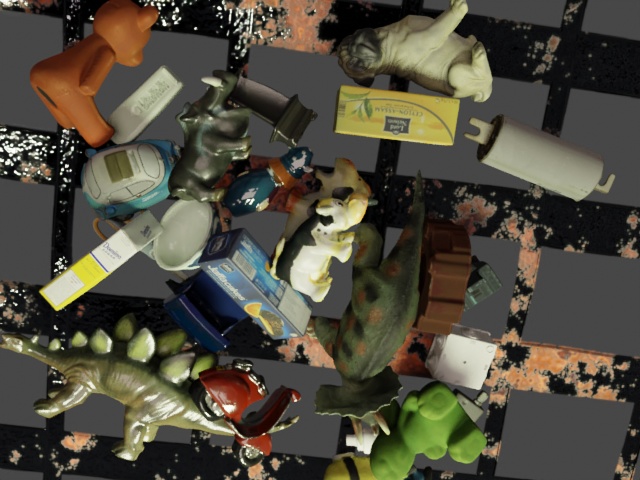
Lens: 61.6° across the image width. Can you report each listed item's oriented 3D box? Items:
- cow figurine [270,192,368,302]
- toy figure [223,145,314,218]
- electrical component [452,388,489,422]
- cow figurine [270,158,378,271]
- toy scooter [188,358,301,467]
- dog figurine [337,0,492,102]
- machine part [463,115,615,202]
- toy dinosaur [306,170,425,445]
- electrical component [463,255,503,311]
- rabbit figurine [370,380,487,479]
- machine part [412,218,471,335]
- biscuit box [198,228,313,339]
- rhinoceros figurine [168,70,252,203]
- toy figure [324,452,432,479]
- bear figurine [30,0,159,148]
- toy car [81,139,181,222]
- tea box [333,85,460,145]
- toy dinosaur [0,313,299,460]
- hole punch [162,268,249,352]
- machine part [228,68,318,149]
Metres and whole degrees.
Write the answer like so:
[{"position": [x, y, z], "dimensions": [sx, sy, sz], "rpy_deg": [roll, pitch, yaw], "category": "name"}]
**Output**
[{"position": [-0.001, -0.004, 0.755], "dimensions": [0.098, 0.068, 0.167], "rpy_deg": [26, 105, 0], "category": "cow figurine"}, {"position": [-0.077, -0.093, 0.821], "dimensions": [0.154, 0.058, 0.064], "rpy_deg": [-32, 106, 0], "category": "toy figure"}, {"position": [0.240, 0.283, 0.911], "dimensions": [0.063, 0.021, 0.094], "rpy_deg": [38, 98, -6], "category": "electrical component"}, {"position": [0.007, -0.031, 0.820], "dimensions": [0.127, 0.085, 0.194], "rpy_deg": [19, 102, -5], "category": "cow figurine"}, {"position": [-0.106, 0.248, 0.827], "dimensions": [0.135, 0.075, 0.183], "rpy_deg": [-36, 111, -14], "category": "toy scooter"}, {"position": [0.138, -0.250, 0.787], "dimensions": [0.191, 0.121, 0.172], "rpy_deg": [-24, 96, 17], "category": "dog figurine"}, {"position": [0.331, -0.124, 0.813], "dimensions": [0.243, 0.079, 0.079], "rpy_deg": [21, 99, -6], "category": "machine part"}, {"position": [0.081, 0.114, 0.769], "dimensions": [0.131, 0.192, 0.404], "rpy_deg": [6, 120, -21], "category": "toy dinosaur"}, {"position": [0.236, 0.068, 0.824], "dimensions": [0.075, 0.119, 0.047], "rpy_deg": [-36, 98, 3], "category": "electrical component"}, {"position": [0.141, 0.298, 0.843], "dimensions": [0.170, 0.159, 0.121], "rpy_deg": [-37, 98, -5], "category": "rabbit figurine"}, {"position": [0.166, 0.051, 0.794], "dimensions": [0.056, 0.179, 0.179], "rpy_deg": [6, 100, -5], "category": "machine part"}, {"position": [-0.091, 0.069, 0.795], "dimensions": [0.063, 0.059, 0.202], "rpy_deg": [-10, 134, 32], "category": "biscuit box"}, {"position": [-0.153, -0.142, 0.760], "dimensions": [0.112, 0.073, 0.190], "rpy_deg": [21, 94, -2], "category": "rhinoceros figurine"}, {"position": [0.096, 0.402, 0.895], "dimensions": [0.180, 0.089, 0.082], "rpy_deg": [8, 94, 0], "category": "toy figure"}, {"position": [-0.310, -0.252, 0.774], "dimensions": [0.120, 0.131, 0.196], "rpy_deg": [28, 66, 27], "category": "bear figurine"}, {"position": [-0.281, -0.093, 0.787], "dimensions": [0.162, 0.103, 0.109], "rpy_deg": [-17, 87, 2], "category": "toy car"}, {"position": [0.107, -0.181, 0.788], "dimensions": [0.170, 0.098, 0.068], "rpy_deg": [7, 100, -4], "category": "tea box"}, {"position": [-0.265, 0.240, 0.855], "dimensions": [0.471, 0.105, 0.198], "rpy_deg": [30, 94, -17], "category": "toy dinosaur"}, {"position": [-0.182, 0.116, 0.824], "dimensions": [0.142, 0.092, 0.116], "rpy_deg": [47, 127, -12], "category": "hole punch"}, {"position": [-0.079, -0.197, 0.803], "dimensions": [0.139, 0.039, 0.084], "rpy_deg": [32, 73, -1], "category": "machine part"}]
